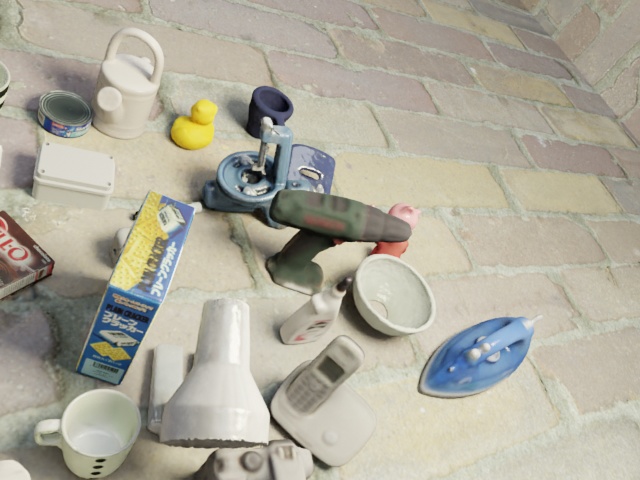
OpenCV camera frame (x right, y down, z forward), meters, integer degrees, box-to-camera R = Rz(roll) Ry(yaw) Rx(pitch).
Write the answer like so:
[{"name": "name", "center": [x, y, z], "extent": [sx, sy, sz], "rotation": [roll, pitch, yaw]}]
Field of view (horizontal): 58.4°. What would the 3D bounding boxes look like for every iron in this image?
[{"name": "iron", "center": [0.298, 0.202, 1.035], "extent": [0.259, 0.141, 0.118], "rotation": [-14, 63, -41]}]

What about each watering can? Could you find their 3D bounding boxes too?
[{"name": "watering can", "center": [-0.328, -0.270, 0.985], "extent": [0.101, 0.193, 0.172], "rotation": [10, 49, -27]}]

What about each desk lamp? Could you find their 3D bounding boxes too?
[{"name": "desk lamp", "center": [-0.141, 0.179, 0.701], "extent": [0.118, 0.213, 0.203], "rotation": [12, 48, -25]}]

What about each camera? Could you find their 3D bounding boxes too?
[{"name": "camera", "center": [-0.067, 0.326, 0.706], "extent": [0.144, 0.100, 0.136], "rotation": [8, 50, -29]}]

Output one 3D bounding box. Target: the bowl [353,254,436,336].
[{"name": "bowl", "center": [0.123, 0.112, 1.045], "extent": [0.168, 0.074, 0.167], "rotation": [19, 45, -20]}]

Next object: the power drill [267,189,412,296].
[{"name": "power drill", "center": [0.009, 0.003, 0.963], "extent": [0.230, 0.208, 0.075], "rotation": [20, 45, -19]}]

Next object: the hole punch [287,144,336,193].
[{"name": "hole punch", "center": [-0.025, -0.123, 1.139], "extent": [0.109, 0.091, 0.101], "rotation": [16, 46, -22]}]

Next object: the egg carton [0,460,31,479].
[{"name": "egg carton", "center": [-0.335, 0.301, 0.569], "extent": [0.107, 0.069, 0.150], "rotation": [-7, 58, -38]}]

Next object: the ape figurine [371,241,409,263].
[{"name": "ape figurine", "center": [0.141, 0.026, 1.120], "extent": [0.076, 0.092, 0.077], "rotation": [-10, 59, -39]}]

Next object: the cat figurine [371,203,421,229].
[{"name": "cat figurine", "center": [0.142, -0.042, 1.161], "extent": [0.128, 0.117, 0.067], "rotation": [15, 47, -23]}]

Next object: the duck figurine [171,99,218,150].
[{"name": "duck figurine", "center": [-0.233, -0.228, 1.093], "extent": [0.077, 0.086, 0.105], "rotation": [39, 42, 1]}]

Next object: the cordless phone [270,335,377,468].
[{"name": "cordless phone", "center": [0.027, 0.221, 0.800], "extent": [0.147, 0.185, 0.094], "rotation": [39, 42, 2]}]

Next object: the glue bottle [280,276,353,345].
[{"name": "glue bottle", "center": [0.004, 0.107, 0.894], "extent": [0.078, 0.173, 0.037], "rotation": [-5, 56, -37]}]

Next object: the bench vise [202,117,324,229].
[{"name": "bench vise", "center": [-0.081, -0.125, 1.006], "extent": [0.208, 0.219, 0.121], "rotation": [-6, 57, -37]}]

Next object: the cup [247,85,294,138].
[{"name": "cup", "center": [-0.108, -0.247, 1.189], "extent": [0.092, 0.095, 0.117], "rotation": [1, 53, -34]}]
